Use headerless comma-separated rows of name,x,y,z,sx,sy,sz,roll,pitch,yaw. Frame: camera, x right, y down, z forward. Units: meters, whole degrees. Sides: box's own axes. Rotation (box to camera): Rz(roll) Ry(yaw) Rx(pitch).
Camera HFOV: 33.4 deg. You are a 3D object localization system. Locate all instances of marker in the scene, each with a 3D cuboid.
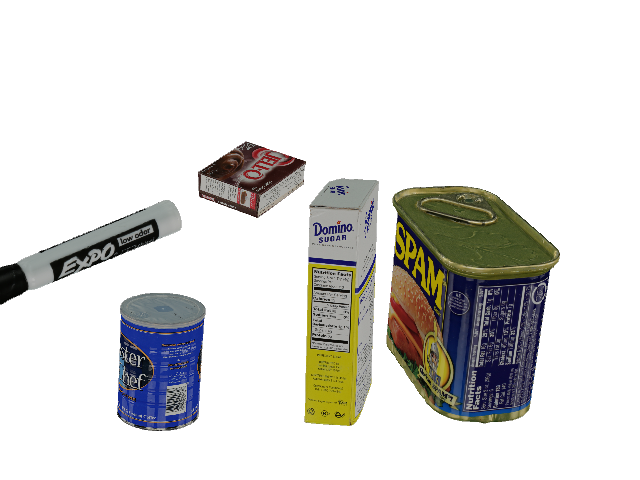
marker,-0.129,0.007,0.565,0.120,0.020,0.020,-25,13,-31

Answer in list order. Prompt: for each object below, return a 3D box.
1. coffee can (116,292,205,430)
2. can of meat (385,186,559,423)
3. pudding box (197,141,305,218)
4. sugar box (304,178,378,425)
coffee can,-0.196,0.147,1.307,0.103,0.140,0.103,5,17,-2
can of meat,0.070,0.030,0.527,0.057,0.084,0.102,-4,24,-15
pudding box,-0.084,-0.076,1.315,0.090,0.039,0.113,19,36,23
sugar box,0.016,0.046,0.835,0.048,0.176,0.093,2,16,11
